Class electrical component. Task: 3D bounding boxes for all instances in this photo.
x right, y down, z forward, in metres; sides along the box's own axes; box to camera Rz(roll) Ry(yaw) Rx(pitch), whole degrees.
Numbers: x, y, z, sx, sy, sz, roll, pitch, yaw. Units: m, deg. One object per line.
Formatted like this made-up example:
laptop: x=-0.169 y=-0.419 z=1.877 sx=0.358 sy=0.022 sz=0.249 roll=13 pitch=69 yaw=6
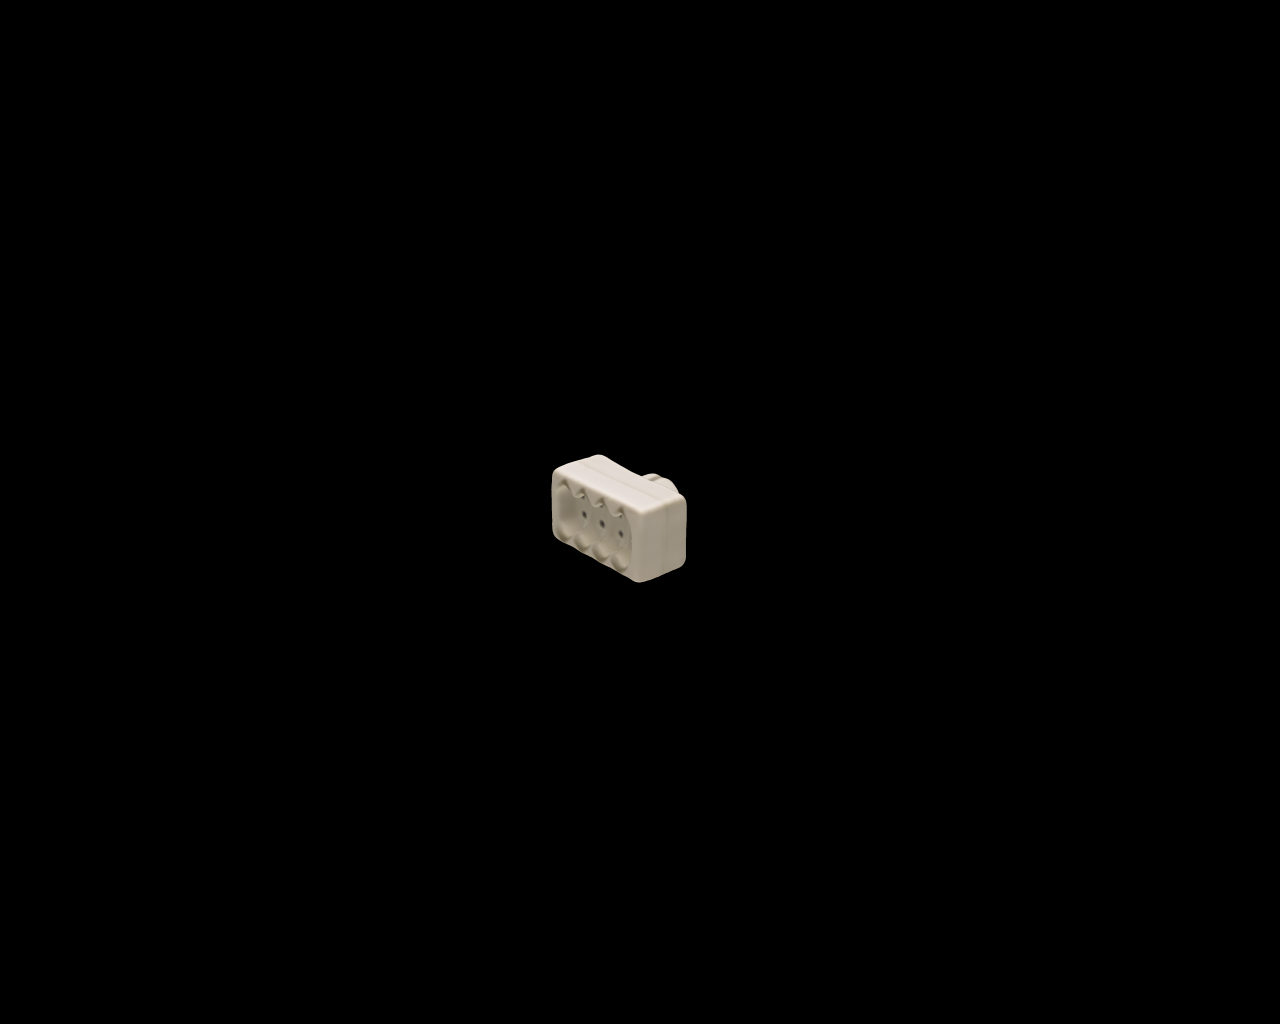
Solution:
electrical component: x=0.001 y=-0.003 z=0.650 sx=0.076 sy=0.047 sz=0.083 roll=-21 pitch=33 yaw=-36
